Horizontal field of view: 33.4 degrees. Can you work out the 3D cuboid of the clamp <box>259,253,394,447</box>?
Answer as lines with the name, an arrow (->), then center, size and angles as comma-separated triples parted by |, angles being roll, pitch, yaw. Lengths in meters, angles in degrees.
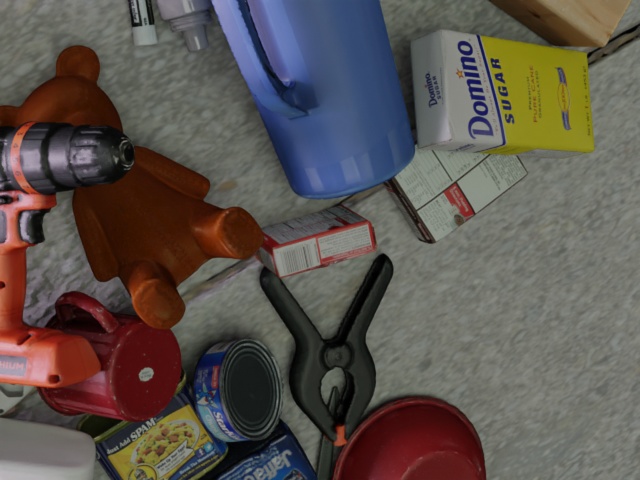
clamp -> 0.019, 0.092, 0.941 | 0.120, 0.039, 0.171 | -13, 102, -9

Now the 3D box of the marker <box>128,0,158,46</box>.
marker -> -0.147, -0.215, 0.843 | 0.020, 0.020, 0.121 | -11, 103, -15

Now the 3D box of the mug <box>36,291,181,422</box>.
mug -> -0.168, 0.089, 0.838 | 0.093, 0.082, 0.117 | -47, 128, -41

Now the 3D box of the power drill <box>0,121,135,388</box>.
power drill -> -0.205, 0.009, 0.770 | 0.057, 0.185, 0.188 | -12, 101, -59

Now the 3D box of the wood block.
wood block -> 0.161, -0.253, 0.891 | 0.206, 0.091, 0.090 | 30, 91, -20

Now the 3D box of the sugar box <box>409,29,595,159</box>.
sugar box -> 0.157, -0.120, 0.902 | 0.175, 0.048, 0.093 | -1, 84, -38

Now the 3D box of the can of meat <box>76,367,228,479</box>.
can of meat -> -0.138, 0.167, 0.898 | 0.102, 0.057, 0.084 | -32, 109, -9

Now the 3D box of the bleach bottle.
bleach bottle -> -0.248, 0.269, 0.864 | 0.102, 0.068, 0.251 | 11, 112, -10

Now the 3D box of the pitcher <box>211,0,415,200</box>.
pitcher -> -0.012, -0.155, 0.833 | 0.149, 0.145, 0.243 | -24, 109, -15

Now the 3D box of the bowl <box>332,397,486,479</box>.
bowl -> 0.094, 0.227, 0.971 | 0.161, 0.055, 0.162 | -4, 100, -23

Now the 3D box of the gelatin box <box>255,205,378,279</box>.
gelatin box -> -0.006, 0.001, 0.898 | 0.089, 0.073, 0.030 | -16, 106, -14

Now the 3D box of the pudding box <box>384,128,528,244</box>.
pudding box -> 0.115, -0.064, 0.940 | 0.113, 0.039, 0.090 | -37, 107, -10

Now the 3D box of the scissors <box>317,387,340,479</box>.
scissors -> 0.015, 0.242, 0.980 | 0.096, 0.016, 0.202 | 23, 87, -26

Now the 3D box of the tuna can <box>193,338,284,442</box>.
tuna can -> -0.068, 0.127, 0.898 | 0.086, 0.034, 0.086 | 24, 60, -52
